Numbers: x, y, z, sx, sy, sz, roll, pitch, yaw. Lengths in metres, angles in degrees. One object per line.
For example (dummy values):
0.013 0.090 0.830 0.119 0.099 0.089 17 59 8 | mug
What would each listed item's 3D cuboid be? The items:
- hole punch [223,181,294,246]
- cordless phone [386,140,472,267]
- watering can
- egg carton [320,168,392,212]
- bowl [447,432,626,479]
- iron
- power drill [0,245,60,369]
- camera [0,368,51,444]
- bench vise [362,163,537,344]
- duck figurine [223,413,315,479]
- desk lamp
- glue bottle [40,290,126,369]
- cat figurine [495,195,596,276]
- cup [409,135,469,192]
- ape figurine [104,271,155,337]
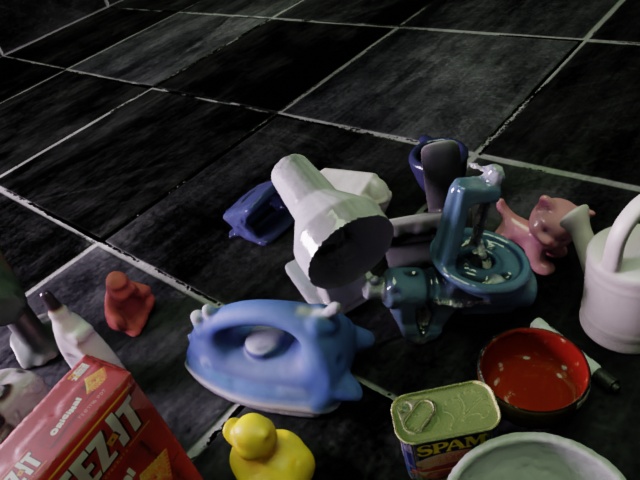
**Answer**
-0.105 -0.056 0.960 0.100 0.091 0.109 19 49 35 | hole punch
0.137 -0.056 0.802 0.147 0.185 0.094 -11 38 6 | cordless phone
0.338 0.023 0.630 0.172 0.194 0.101 22 51 38 | watering can
0.038 -0.064 0.939 0.149 0.069 0.107 9 44 28 | egg carton
0.190 0.257 0.491 0.167 0.075 0.167 -9 39 8 | bowl
-0.072 0.121 0.690 0.257 0.142 0.119 0 41 18 | iron
-0.454 0.077 0.818 0.076 0.209 0.228 -35 42 -23 | power drill
-0.431 0.226 0.715 0.136 0.101 0.143 2 41 21 | camera
0.155 0.025 0.669 0.207 0.220 0.121 -25 39 -12 | bench vise
-0.059 0.221 0.608 0.104 0.086 0.078 12 46 30 | duck figurine
0.007 0.003 0.751 0.118 0.214 0.202 -27 40 -14 | desk lamp
-0.309 0.128 0.736 0.078 0.173 0.037 8 44 27 | glue bottle
0.291 -0.021 0.762 0.127 0.118 0.067 23 52 38 | cat figurine
0.189 -0.110 0.924 0.091 0.095 0.117 -18 38 -3 | cup
-0.288 0.086 0.846 0.078 0.092 0.075 -32 41 -20 | ape figurine
